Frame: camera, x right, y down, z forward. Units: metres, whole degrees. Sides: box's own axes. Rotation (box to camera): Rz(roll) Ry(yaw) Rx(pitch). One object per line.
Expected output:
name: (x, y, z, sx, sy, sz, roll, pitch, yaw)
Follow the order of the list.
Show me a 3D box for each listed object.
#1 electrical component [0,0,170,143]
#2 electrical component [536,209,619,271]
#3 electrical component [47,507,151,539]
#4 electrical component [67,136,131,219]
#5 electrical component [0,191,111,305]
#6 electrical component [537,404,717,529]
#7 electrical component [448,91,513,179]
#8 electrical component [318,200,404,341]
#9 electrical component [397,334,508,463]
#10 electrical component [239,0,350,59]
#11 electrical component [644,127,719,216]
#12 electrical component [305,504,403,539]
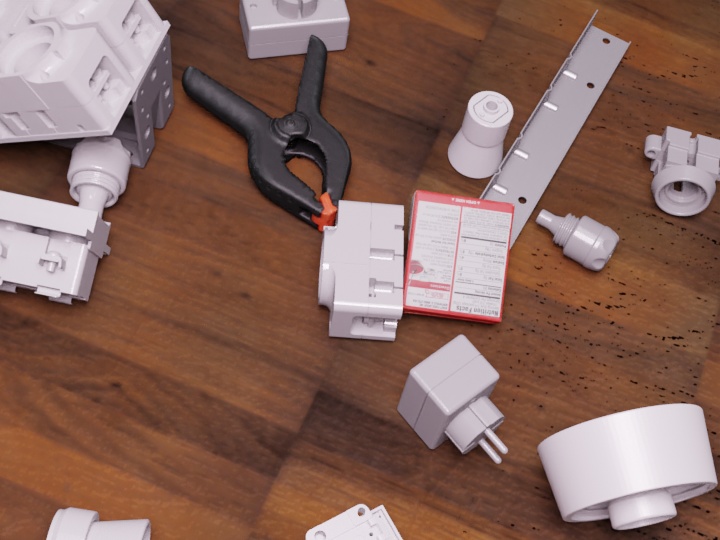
electrical component: (-0.244, -0.151, 0.771, 0.186, 0.060, 0.105, 0, 55, 29)
electrical component: (0.162, -0.026, 0.814, 0.061, 0.035, 0.035, 31, 61, 13)
electrical component: (-0.160, 0.170, 0.655, 0.055, 0.045, 0.045, 9, 60, -1)
electrical component: (-0.193, -0.064, 0.787, 0.043, 0.043, 0.062, 6, 61, -4)
electrical component: (-0.243, -0.019, 0.742, 0.121, 0.078, 0.063, 12, 81, 0)
electrical component: (0.173, 0.131, 0.685, 0.108, 0.108, 0.060, -7, 67, -11)
electrical component: (0.095, -0.107, 0.834, 0.044, 0.065, 0.044, 3, 60, -5)
electrical component: (0.000, 0.000, 0.769, 0.056, 0.050, 0.089, 4, 60, -4)
electrical component: (0.070, 0.095, 0.714, 0.047, 0.065, 0.076, -33, 69, -23)
electrical component: (-0.053, -0.217, 0.873, 0.083, 0.075, 0.047, -8, 62, -12)
electrical component: (0.256, -0.076, 0.848, 0.066, 0.048, 0.055, 15, 52, 2)
electrical component: (-0.009, 0.177, 0.659, 0.081, 0.063, 0.042, -24, 67, -19)
